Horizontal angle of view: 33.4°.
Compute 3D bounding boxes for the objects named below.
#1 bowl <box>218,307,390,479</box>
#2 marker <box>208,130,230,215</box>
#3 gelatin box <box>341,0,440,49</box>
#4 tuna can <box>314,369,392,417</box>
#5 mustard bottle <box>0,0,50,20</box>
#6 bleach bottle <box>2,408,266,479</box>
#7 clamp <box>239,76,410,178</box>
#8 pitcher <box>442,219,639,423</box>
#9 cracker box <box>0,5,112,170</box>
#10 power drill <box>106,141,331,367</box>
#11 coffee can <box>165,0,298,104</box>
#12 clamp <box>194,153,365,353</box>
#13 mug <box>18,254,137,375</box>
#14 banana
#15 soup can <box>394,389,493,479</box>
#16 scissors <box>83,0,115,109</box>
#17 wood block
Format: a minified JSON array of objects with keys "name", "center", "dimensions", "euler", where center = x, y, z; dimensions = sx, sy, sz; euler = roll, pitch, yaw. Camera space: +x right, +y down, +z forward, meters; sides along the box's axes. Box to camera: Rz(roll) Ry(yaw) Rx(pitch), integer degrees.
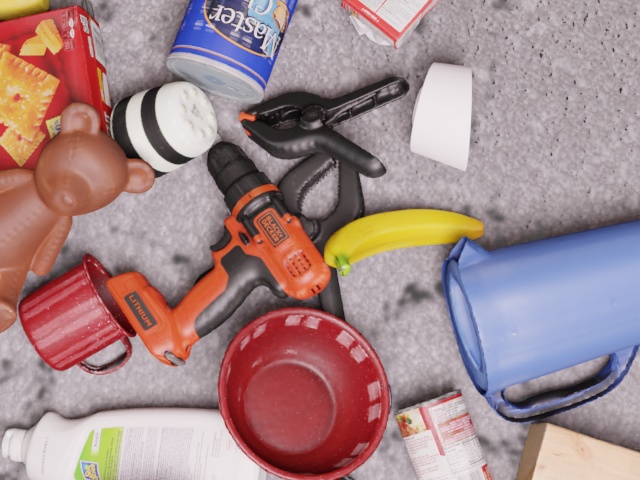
[{"name":"bowl","center":[-0.020,0.145,0.972],"dimensions":[0.162,0.055,0.162],"euler":[7,65,-16]},{"name":"marker","center":[-0.100,-0.076,1.083],"dimensions":[0.020,0.020,0.121],"euler":[-20,80,-1]},{"name":"gelatin box","center":[0.075,-0.243,1.039],"dimensions":[0.073,0.030,0.089],"euler":[40,84,9]},{"name":"tuna can","center":[0.027,0.154,1.031],"dimensions":[0.086,0.034,0.086],"euler":[0,81,2]},{"name":"mustard bottle","center":[-0.384,-0.260,1.106],"dimensions":[0.191,0.058,0.096],"euler":[-15,82,0]},{"name":"bleach bottle","center":[-0.177,0.200,1.019],"dimensions":[0.251,0.068,0.102],"euler":[5,78,6]},{"name":"clamp","center":[0.001,-0.105,1.048],"dimensions":[0.172,0.039,0.120],"euler":[-6,47,18]},{"name":"pitcher","center":[0.245,0.063,0.998],"dimensions":[0.242,0.149,0.145],"euler":[-14,56,-3]},{"name":"cracker box","center":[-0.319,-0.129,1.065],"dimensions":[0.214,0.072,0.164],"euler":[-11,80,6]},{"name":"power drill","center":[-0.107,0.016,1.020],"dimensions":[0.187,0.057,0.184],"euler":[-37,67,1]},{"name":"coffee can","center":[-0.082,-0.221,1.064],"dimensions":[0.103,0.103,0.140],"euler":[19,81,5]},{"name":"clamp","center":[-0.007,0.001,1.053],"dimensions":[0.165,0.036,0.210],"euler":[29,81,15]},{"name":"mug","center":[-0.230,0.082,1.034],"dimensions":[0.081,0.093,0.117],"euler":[-30,117,2]},{"name":"banana","center":[0.070,0.000,1.021],"dimensions":[0.197,0.037,0.070],"euler":[-17,43,-38]},{"name":"soup can","center":[0.118,0.199,1.002],"dimensions":[0.068,0.068,0.102],"euler":[-19,81,-1]},{"name":"scissors","center":[-0.211,-0.150,1.100],"dimensions":[0.096,0.016,0.202],"euler":[5,82,6]},{"name":"wood block","center":[0.288,0.242,0.977],"dimensions":[0.206,0.091,0.090],"euler":[17,81,5]}]
